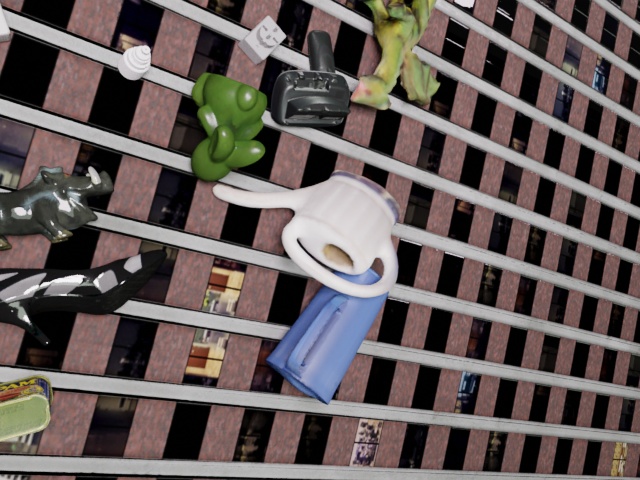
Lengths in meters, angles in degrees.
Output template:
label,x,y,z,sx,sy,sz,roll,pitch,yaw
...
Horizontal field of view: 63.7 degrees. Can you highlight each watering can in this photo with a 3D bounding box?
label,x,y,z,sx,sy,sz,roll,pitch,yaw
watering can,0.003,-0.046,0.914,0.348,0.102,0.229,36,53,3

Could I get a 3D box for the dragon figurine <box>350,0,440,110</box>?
label,x,y,z,sx,sy,sz,roll,pitch,yaw
dragon figurine,0.189,-0.394,1.040,0.417,0.123,0.238,-42,129,-33
